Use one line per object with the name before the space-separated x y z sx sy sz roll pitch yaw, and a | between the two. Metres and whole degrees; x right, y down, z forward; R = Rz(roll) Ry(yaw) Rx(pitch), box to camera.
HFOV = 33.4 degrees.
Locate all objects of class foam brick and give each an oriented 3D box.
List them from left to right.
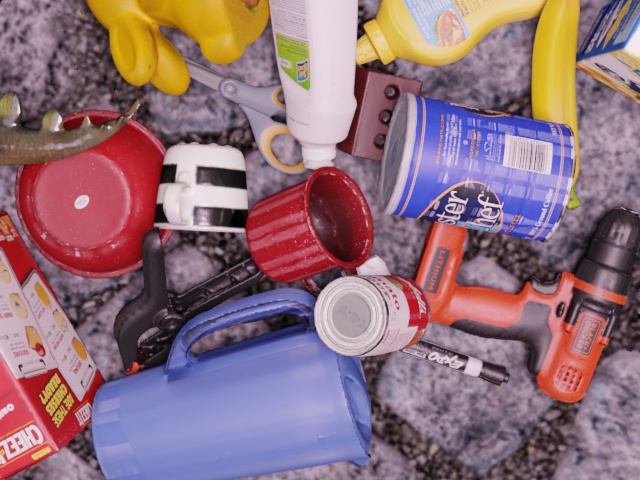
foam brick | 0.053 -0.111 0.954 0.053 0.051 0.078 9 98 -14

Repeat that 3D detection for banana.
banana | 0.211 -0.130 0.932 0.037 0.070 0.198 -13 109 -15

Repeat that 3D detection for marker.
marker | 0.119 0.110 0.997 0.121 0.020 0.020 19 98 2

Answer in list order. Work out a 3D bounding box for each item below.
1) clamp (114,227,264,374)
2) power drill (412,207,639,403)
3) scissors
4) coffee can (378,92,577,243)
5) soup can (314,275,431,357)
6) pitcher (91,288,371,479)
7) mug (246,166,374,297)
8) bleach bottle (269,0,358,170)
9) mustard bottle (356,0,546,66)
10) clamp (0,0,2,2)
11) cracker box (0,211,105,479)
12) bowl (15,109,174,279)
clamp | -0.144 0.057 0.973 0.120 0.039 0.172 30 115 -31
power drill | 0.182 0.036 0.965 0.187 0.057 0.184 20 95 3
scissors | -0.079 -0.119 0.989 0.202 0.016 0.096 11 97 4
coffee can | 0.128 -0.060 0.890 0.140 0.103 0.103 10 97 -6
soup can | 0.045 0.063 0.905 0.069 0.102 0.068 -1 88 26
pitcher | -0.081 0.146 0.964 0.243 0.145 0.149 -14 70 9
mug | -0.006 0.001 0.952 0.082 0.093 0.117 -20 101 37
bleach bottle | -0.008 -0.186 0.916 0.068 0.103 0.251 -13 116 -25
mustard bottle | 0.113 -0.209 0.940 0.192 0.058 0.096 -28 85 7
clamp | -0.337 -0.220 0.987 0.164 0.036 0.210 41 102 -2
cracker box | -0.287 0.088 0.955 0.072 0.164 0.213 -28 93 9
bowl | -0.214 -0.040 0.989 0.162 0.055 0.162 1 97 5
